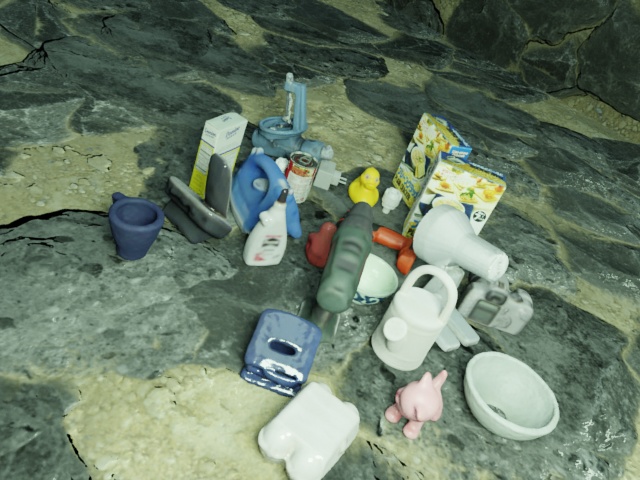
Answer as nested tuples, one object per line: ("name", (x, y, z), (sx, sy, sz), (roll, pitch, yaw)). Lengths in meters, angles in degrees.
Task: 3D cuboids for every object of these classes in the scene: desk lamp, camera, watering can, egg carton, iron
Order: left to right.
("iron", (-0.119, -0.115, 1.197), (0.119, 0.141, 0.257), (-3, 42, -32))
("egg carton", (-0.012, 0.271, 0.808), (0.107, 0.069, 0.151), (34, 37, 16))
("watering can", (0.166, 0.131, 0.982), (0.101, 0.194, 0.173), (25, 35, 4))
("desk lamp", (0.258, 0.066, 1.100), (0.118, 0.213, 0.202), (-7, 45, -35))
("camera", (0.369, 0.107, 1.205), (0.143, 0.101, 0.137), (20, 35, -3))

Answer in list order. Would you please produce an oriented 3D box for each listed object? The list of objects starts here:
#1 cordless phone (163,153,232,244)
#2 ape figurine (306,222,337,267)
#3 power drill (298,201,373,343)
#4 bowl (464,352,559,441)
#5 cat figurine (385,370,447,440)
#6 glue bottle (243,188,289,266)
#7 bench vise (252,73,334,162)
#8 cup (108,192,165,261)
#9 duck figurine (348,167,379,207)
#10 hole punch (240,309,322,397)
("cordless phone", (-0.221, -0.101, 1.084), (0.147, 0.185, 0.094), (37, 38, 21))
("ape figurine", (0.011, 0.004, 1.153), (0.077, 0.092, 0.076), (36, 37, 19))
("power drill", (0.028, 0.065, 0.980), (0.075, 0.208, 0.229), (21, 35, -2))
("bowl", (0.311, 0.276, 0.972), (0.167, 0.075, 0.167), (15, 36, -11))
("cat figurine", (0.160, 0.246, 0.892), (0.067, 0.118, 0.128), (39, 39, 23))
("glue bottle", (-0.089, -0.025, 1.067), (0.078, 0.173, 0.037), (-4, 43, -32))
("bench vise", (-0.049, -0.278, 1.381), (0.207, 0.219, 0.121), (21, 35, -1))
("cup", (-0.331, -0.020, 0.996), (0.117, 0.095, 0.092), (41, 39, 25))
("duck figurine", (0.117, -0.140, 1.406), (0.077, 0.086, 0.104), (15, 36, -10))
("hole punch", (-0.058, 0.175, 0.890), (0.108, 0.091, 0.101), (20, 35, -3))
